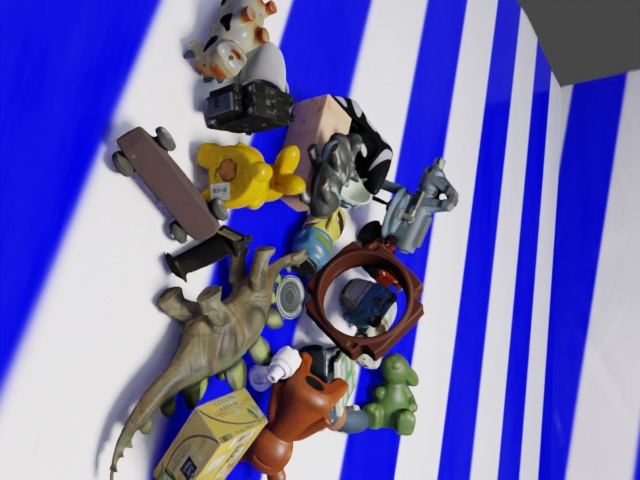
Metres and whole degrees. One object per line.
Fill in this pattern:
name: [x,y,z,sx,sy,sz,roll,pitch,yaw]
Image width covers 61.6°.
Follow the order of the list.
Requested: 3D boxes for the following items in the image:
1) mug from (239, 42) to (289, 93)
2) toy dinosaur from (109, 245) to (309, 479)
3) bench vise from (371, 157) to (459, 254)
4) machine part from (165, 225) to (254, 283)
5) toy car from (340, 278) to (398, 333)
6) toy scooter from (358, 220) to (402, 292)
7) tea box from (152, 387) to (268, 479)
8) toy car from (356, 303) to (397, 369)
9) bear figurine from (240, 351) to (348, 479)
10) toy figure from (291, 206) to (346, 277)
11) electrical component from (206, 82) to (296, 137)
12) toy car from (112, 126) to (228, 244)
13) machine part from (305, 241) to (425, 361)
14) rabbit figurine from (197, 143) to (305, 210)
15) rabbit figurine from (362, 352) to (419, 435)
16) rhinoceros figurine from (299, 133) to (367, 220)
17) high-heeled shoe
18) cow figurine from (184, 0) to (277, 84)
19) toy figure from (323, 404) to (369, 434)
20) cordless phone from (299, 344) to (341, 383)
mug: [-0.093,-0.302,0.984,0.109,0.081,0.107,26,58,-43]
toy dinosaur: [-0.161,0.153,0.845,0.471,0.105,0.198,-39,121,-39]
bench vise: [0.172,-0.097,1.180,0.129,0.241,0.223,-14,125,-64]
machine part: [-0.180,0.016,0.859,0.139,0.084,0.039,-33,136,-39]
toy car: [0.094,0.132,1.167,0.103,0.161,0.109,36,77,1]
toy scooter: [0.146,0.044,1.228,0.135,0.075,0.184,45,28,-21]
tea box: [-0.161,0.302,0.783,0.068,0.169,0.098,48,29,24]
toy car: [0.133,0.201,1.257,0.073,0.056,0.202,49,52,-38]
bear figurine: [-0.052,0.315,0.937,0.195,0.120,0.132,-59,173,15]
toy figure: [-0.006,-0.003,1.076,0.089,0.082,0.180,75,28,-45]
electrical component: [-0.124,-0.219,0.907,0.134,0.115,0.058,-2,85,-52]
toy car: [-0.220,-0.081,0.800,0.202,0.089,0.053,56,10,-31]
machine part: [0.087,0.116,1.053,0.201,0.202,0.087,-42,160,-11]
rabbit figurine: [-0.106,-0.110,0.917,0.173,0.162,0.122,12,65,-69]
rabbit figurine: [0.181,0.342,1.247,0.159,0.121,0.170,-7,102,-64]
rhinoceros figurine: [0.029,-0.127,0.984,0.112,0.073,0.190,49,51,-38]
high-heeled shoe: [0.071,-0.208,1.133,0.145,0.086,0.249,27,41,-25]
cow figurine: [-0.149,-0.342,0.898,0.085,0.127,0.195,46,39,-41]
toy figure: [0.041,0.374,1.127,0.154,0.058,0.064,28,59,-42]
cordless phone: [0.005,0.280,1.076,0.184,0.089,0.146,11,78,-66]
